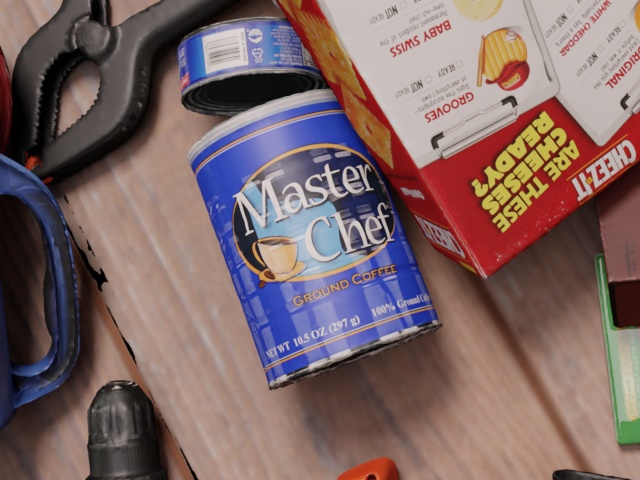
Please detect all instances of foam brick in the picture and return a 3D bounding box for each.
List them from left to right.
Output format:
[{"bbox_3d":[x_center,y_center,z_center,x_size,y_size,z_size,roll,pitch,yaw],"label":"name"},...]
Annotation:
[{"bbox_3d":[0.176,-0.001,0.568,0.053,0.051,0.078,-7,58,16],"label":"foam brick"}]

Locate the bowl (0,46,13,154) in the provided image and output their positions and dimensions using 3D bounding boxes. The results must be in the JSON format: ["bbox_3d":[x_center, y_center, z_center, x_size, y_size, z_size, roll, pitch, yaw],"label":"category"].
[{"bbox_3d":[-0.256,-0.099,0.671,0.162,0.055,0.162,4,109,12],"label":"bowl"}]

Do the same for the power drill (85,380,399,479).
[{"bbox_3d":[-0.047,0.169,0.619,0.188,0.057,0.184,-6,88,15],"label":"power drill"}]

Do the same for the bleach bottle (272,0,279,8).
[{"bbox_3d":[-0.041,-0.213,0.613,0.103,0.068,0.251,-35,66,13],"label":"bleach bottle"}]

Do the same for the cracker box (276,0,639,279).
[{"bbox_3d":[0.080,-0.116,0.531,0.164,0.072,0.213,-37,111,-7],"label":"cracker box"}]

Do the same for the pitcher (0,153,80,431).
[{"bbox_3d":[-0.236,-0.005,0.608,0.145,0.149,0.243,9,107,26],"label":"pitcher"}]

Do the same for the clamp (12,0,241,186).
[{"bbox_3d":[-0.142,-0.134,0.674,0.165,0.036,0.210,37,97,15],"label":"clamp"}]

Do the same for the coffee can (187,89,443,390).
[{"bbox_3d":[-0.004,0.001,0.598,0.103,0.102,0.140,-22,81,10],"label":"coffee can"}]

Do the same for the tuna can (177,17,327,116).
[{"bbox_3d":[-0.040,-0.100,0.623,0.086,0.086,0.034,-9,82,12],"label":"tuna can"}]

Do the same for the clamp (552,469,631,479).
[{"bbox_3d":[0.213,0.144,0.566,0.171,0.039,0.120,48,113,7],"label":"clamp"}]
